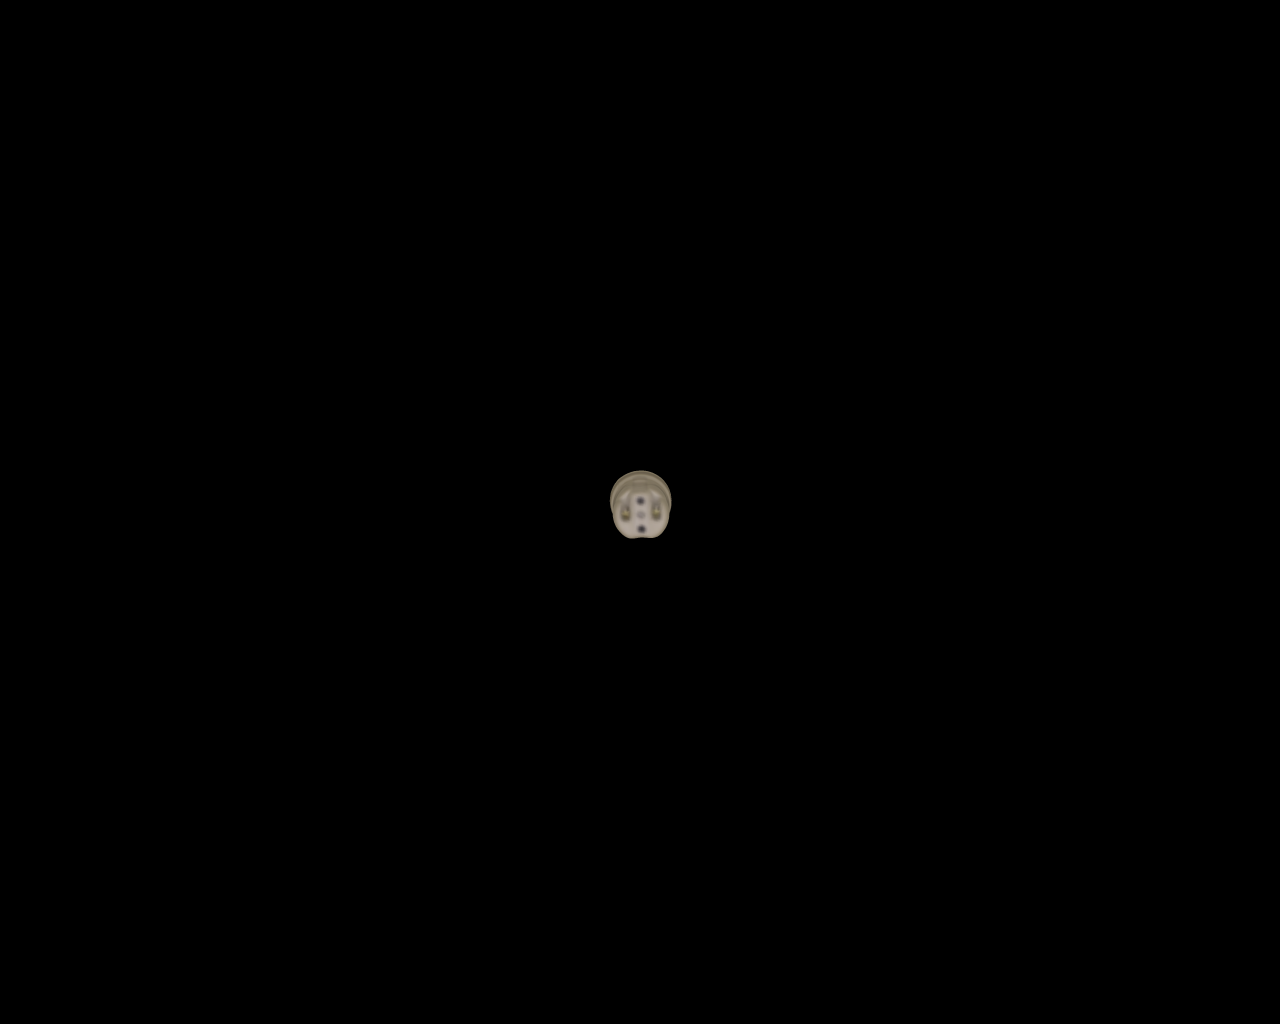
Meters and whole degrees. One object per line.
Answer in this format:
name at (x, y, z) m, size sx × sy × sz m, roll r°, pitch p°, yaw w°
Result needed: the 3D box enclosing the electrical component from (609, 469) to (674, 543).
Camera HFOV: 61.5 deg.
electrical component at (0.001, -0.003, 0.650) m, size 0.040 × 0.040 × 0.046 m, roll 0°, pitch 13°, yaw 0°
